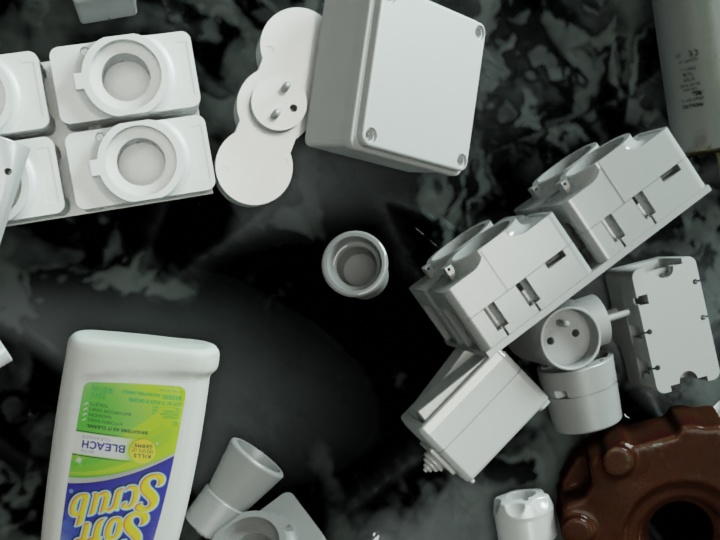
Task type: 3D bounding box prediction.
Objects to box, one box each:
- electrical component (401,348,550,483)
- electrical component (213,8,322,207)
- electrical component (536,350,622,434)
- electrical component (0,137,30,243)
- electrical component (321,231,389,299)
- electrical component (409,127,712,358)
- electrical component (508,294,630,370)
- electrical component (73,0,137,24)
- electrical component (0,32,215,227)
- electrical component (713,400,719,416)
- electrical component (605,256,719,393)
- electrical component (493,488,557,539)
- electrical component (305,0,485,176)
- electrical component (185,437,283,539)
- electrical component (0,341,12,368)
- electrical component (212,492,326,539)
[{"bbox_3d":[0.072,0.100,0.754,0.096,0.062,0.061,-45,98,-7],"label":"electrical component"},{"bbox_3d":[-0.056,-0.110,0.721,0.052,0.074,0.138,20,87,-10],"label":"electrical component"},{"bbox_3d":[0.159,0.088,0.774,0.055,0.055,0.047,-15,97,-10],"label":"electrical component"},{"bbox_3d":[-0.247,-0.049,0.639,0.079,0.043,0.077,17,88,-10],"label":"electrical component"},{"bbox_3d":[0.000,0.000,0.737,0.044,0.065,0.044,-1,82,6],"label":"electrical component"},{"bbox_3d":[0.130,-0.023,0.741,0.186,0.105,0.060,-36,97,-8],"label":"electrical component"},{"bbox_3d":[0.151,0.040,0.760,0.079,0.077,0.043,-17,94,-10],"label":"electrical component"},{"bbox_3d":[-0.153,-0.198,0.706,0.077,0.066,0.047,-13,93,-10],"label":"electrical component"},{"bbox_3d":[-0.196,-0.089,0.703,0.186,0.060,0.105,-10,93,-10],"label":"electrical component"},{"bbox_3d":[0.313,0.118,0.807,0.077,0.044,0.079,44,83,-8],"label":"electrical component"},{"bbox_3d":[0.217,0.038,0.783,0.050,0.056,0.089,-14,93,-10],"label":"electrical component"},{"bbox_3d":[0.121,0.191,0.774,0.043,0.043,0.062,-10,93,-10],"label":"electrical component"},{"bbox_3d":[0.025,-0.125,0.722,0.109,0.056,0.108,9,89,-45],"label":"electrical component"},{"bbox_3d":[-0.089,0.153,0.736,0.044,0.044,0.065,37,89,-9],"label":"electrical component"},{"bbox_3d":[-0.259,0.068,0.702,0.062,0.048,0.048,-33,96,-15],"label":"electrical component"},{"bbox_3d":[-0.066,0.199,0.719,0.089,0.050,0.055,-35,136,-12],"label":"electrical component"}]
